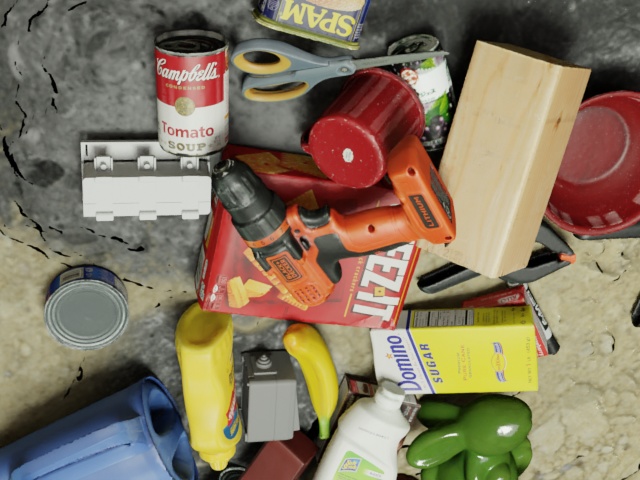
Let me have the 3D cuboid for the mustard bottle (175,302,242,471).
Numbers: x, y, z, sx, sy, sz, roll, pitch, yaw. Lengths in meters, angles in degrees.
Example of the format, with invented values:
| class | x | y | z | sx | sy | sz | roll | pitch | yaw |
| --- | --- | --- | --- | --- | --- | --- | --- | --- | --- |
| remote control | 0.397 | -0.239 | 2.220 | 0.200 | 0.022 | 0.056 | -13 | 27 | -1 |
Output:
| class | x | y | z | sx | sy | sz | roll | pitch | yaw |
| --- | --- | --- | --- | --- | --- | --- | --- | --- | --- |
| mustard bottle | -0.116 | 0.168 | 1.138 | 0.058 | 0.096 | 0.192 | -1 | 120 | 2 |

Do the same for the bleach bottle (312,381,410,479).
| class | x | y | z | sx | sy | sz | roll | pitch | yaw |
| --- | --- | --- | --- | --- | --- | --- | --- | --- | --- |
| bleach bottle | 0.044 | 0.275 | 1.198 | 0.102 | 0.068 | 0.251 | 18 | 108 | -9 |

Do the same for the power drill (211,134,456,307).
| class | x | y | z | sx | sy | sz | roll | pitch | yaw |
| --- | --- | --- | --- | --- | --- | --- | --- | --- | --- |
| power drill | 0.016 | -0.029 | 0.968 | 0.188 | 0.057 | 0.184 | -19 | 132 | 22 |

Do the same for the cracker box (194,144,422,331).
| class | x | y | z | sx | sy | sz | roll | pitch | yaw |
| --- | --- | --- | --- | --- | --- | --- | --- | --- | --- |
| cracker box | -0.007 | 0.001 | 1.083 | 0.213 | 0.072 | 0.164 | 8 | 117 | -16 |

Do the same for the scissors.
| class | x | y | z | sx | sy | sz | roll | pitch | yaw |
| --- | --- | --- | --- | --- | --- | --- | --- | --- | --- |
| scissors | 0.006 | -0.166 | 0.965 | 0.202 | 0.016 | 0.096 | -13 | 150 | 29 |

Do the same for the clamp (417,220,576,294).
| class | x | y | z | sx | sy | sz | roll | pitch | yaw |
| --- | --- | --- | --- | --- | --- | --- | --- | --- | --- |
| clamp | 0.190 | -0.001 | 1.142 | 0.171 | 0.039 | 0.120 | -4 | 123 | -8 |

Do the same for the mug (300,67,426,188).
| class | x | y | z | sx | sy | sz | roll | pitch | yaw |
| --- | --- | --- | --- | --- | --- | --- | --- | --- | --- |
| mug | 0.032 | -0.103 | 1.014 | 0.117 | 0.081 | 0.093 | 1 | 127 | 35 |

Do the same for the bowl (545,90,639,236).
| class | x | y | z | sx | sy | sz | roll | pitch | yaw |
| --- | --- | --- | --- | --- | --- | --- | --- | --- | --- |
| bowl | 0.288 | -0.087 | 1.102 | 0.162 | 0.055 | 0.162 | -5 | 119 | -9 |

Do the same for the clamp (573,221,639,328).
| class | x | y | z | sx | sy | sz | roll | pitch | yaw |
| --- | --- | --- | --- | --- | --- | --- | --- | --- | --- |
| clamp | 0.400 | -0.001 | 1.183 | 0.210 | 0.036 | 0.164 | -29 | 120 | 5 |

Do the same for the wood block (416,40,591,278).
| class | x | y | z | sx | sy | sz | roll | pitch | yaw |
| --- | --- | --- | --- | --- | --- | --- | --- | --- | --- |
| wood block | 0.176 | -0.078 | 1.028 | 0.090 | 0.090 | 0.206 | -12 | 121 | -57 |

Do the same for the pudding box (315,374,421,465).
| class | x | y | z | sx | sy | sz | roll | pitch | yaw |
| --- | --- | --- | --- | --- | --- | --- | --- | --- | --- |
| pudding box | 0.053 | 0.216 | 1.233 | 0.090 | 0.039 | 0.114 | 13 | 115 | -17 |

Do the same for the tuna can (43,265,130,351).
| class | x | y | z | sx | sy | sz | roll | pitch | yaw |
| --- | --- | --- | --- | --- | --- | --- | --- | --- | --- |
| tuna can | -0.239 | 0.069 | 1.096 | 0.086 | 0.034 | 0.086 | -5 | 119 | -9 |

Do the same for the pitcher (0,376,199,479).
| class | x | y | z | sx | sy | sz | roll | pitch | yaw |
| --- | --- | --- | --- | --- | --- | --- | --- | --- | --- |
| pitcher | -0.264 | 0.247 | 1.132 | 0.243 | 0.145 | 0.149 | -23 | 118 | 5 |

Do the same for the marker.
| class | x | y | z | sx | sy | sz | roll | pitch | yaw |
| --- | --- | --- | --- | --- | --- | --- | --- | --- | --- |
| marker | 0.244 | 0.087 | 1.211 | 0.020 | 0.020 | 0.121 | -30 | 120 | 6 |

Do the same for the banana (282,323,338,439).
| class | x | y | z | sx | sy | sz | roll | pitch | yaw |
| --- | --- | --- | --- | --- | --- | --- | --- | --- | --- |
| banana | -0.006 | 0.137 | 1.149 | 0.037 | 0.069 | 0.198 | -13 | 138 | 5 |

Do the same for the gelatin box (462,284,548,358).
| class | x | y | z | sx | sy | sz | roll | pitch | yaw |
| --- | --- | --- | --- | --- | --- | --- | --- | --- | --- |
| gelatin box | 0.206 | 0.098 | 1.192 | 0.073 | 0.030 | 0.089 | -16 | 123 | 19 |

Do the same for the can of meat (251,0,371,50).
| class | x | y | z | sx | sy | sz | roll | pitch | yaw |
| --- | --- | --- | --- | --- | --- | --- | --- | --- | --- |
| can of meat | -0.001 | -0.229 | 0.966 | 0.102 | 0.057 | 0.084 | 12 | 113 | -18 |

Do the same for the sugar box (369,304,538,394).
| class | x | y | z | sx | sy | sz | roll | pitch | yaw |
| --- | --- | --- | --- | --- | --- | --- | --- | --- | --- |
| sugar box | 0.147 | 0.122 | 1.168 | 0.176 | 0.048 | 0.093 | -5 | 121 | 10 |

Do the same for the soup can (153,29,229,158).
| class | x | y | z | sx | sy | sz | roll | pitch | yaw |
| --- | --- | --- | --- | --- | --- | --- | --- | --- | --- |
| soup can | -0.118 | -0.136 | 0.987 | 0.068 | 0.068 | 0.102 | -3 | 120 | -10 |

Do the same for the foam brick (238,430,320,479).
| class | x | y | z | sx | sy | sz | roll | pitch | yaw |
| --- | --- | --- | --- | --- | --- | --- | --- | --- | --- |
| foam brick | -0.046 | 0.256 | 1.217 | 0.051 | 0.053 | 0.078 | 38 | 111 | 12 |

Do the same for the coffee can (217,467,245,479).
| class | x | y | z | sx | sy | sz | roll | pitch | yaw |
| --- | --- | --- | --- | --- | --- | --- | --- | --- | --- |
| coffee can | -0.110 | 0.349 | 1.237 | 0.102 | 0.103 | 0.140 | 27 | 110 | -23 |
